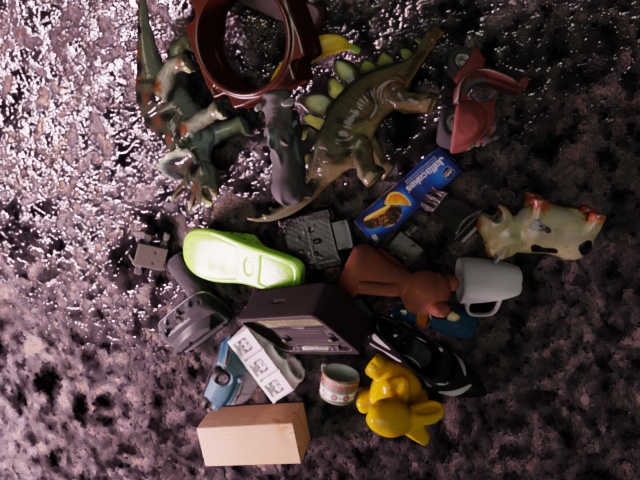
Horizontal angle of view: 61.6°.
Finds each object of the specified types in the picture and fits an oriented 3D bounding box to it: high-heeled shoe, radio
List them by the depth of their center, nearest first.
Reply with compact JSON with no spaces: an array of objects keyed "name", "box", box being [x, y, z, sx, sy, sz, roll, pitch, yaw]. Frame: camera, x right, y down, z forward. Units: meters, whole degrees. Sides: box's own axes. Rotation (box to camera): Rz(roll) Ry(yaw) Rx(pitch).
[{"name":"radio","box":[-0.028,0.144,0.956,0.131,0.073,0.230,42,148,-28]},{"name":"high-heeled shoe","box":[0.194,0.206,0.959,0.249,0.145,0.086,23,71,12]}]

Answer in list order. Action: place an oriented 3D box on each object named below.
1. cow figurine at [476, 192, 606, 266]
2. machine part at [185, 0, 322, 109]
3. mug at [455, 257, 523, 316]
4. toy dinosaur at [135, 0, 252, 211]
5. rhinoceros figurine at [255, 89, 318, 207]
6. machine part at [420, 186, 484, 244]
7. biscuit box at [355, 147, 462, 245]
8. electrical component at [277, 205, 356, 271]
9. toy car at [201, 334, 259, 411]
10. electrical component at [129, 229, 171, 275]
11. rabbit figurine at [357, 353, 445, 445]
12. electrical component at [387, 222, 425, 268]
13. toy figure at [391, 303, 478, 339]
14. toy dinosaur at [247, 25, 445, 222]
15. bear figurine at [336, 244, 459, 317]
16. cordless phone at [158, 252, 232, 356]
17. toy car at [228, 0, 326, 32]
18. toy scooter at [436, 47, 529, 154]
[{"name":"cow figurine","box":[0.362,-0.012,0.911,0.195,0.085,0.127,11,105,1]},{"name":"machine part","box":[-0.114,-0.338,0.905,0.201,0.087,0.201,-16,102,28]},{"name":"mug","box":[0.300,0.083,0.951,0.107,0.081,0.109,-2,96,5]},{"name":"toy dinosaur","box":[-0.272,-0.243,1.001,0.192,0.131,0.404,-32,87,17]},{"name":"rhinoceros figurine","box":[-0.060,-0.151,0.886,0.073,0.112,0.190,2,106,28]},{"name":"machine part","box":[0.232,-0.043,0.932,0.138,0.039,0.084,32,118,-35]},{"name":"biscuit box","box":[0.157,-0.079,0.959,0.202,0.059,0.063,-42,90,17]},{"name":"electrical component","box":[-0.002,-0.003,1.015,0.134,0.058,0.114,-13,101,16]},{"name":"toy car","box":[-0.175,0.281,1.095,0.103,0.109,0.161,18,115,-9]},{"name":"electrical component","box":[-0.354,0.023,1.111,0.078,0.045,0.102,8,109,-18]},{"name":"rabbit figurine","box":[0.137,0.312,0.990,0.162,0.173,0.121,28,103,10]},{"name":"electrical component","box":[0.162,0.015,0.998,0.063,0.021,0.094,38,107,3]},{"name":"toy figure","box":[0.210,0.144,0.995,0.155,0.058,0.064,13,122,8]},{"name":"toy dinosaur","box":[0.049,-0.183,0.945,0.199,0.105,0.471,39,101,12]},{"name":"bear figurine","box":[0.134,0.086,0.953,0.196,0.120,0.131,24,134,4]},{"name":"cordless phone","box":[-0.285,0.130,1.109,0.146,0.088,0.184,-37,80,18]},{"name":"toy car","box":[-0.083,-0.422,0.946,0.202,0.053,0.089,25,127,8]},{"name":"toy scooter","box":[0.269,-0.227,0.887,0.135,0.075,0.183,10,85,10]}]
